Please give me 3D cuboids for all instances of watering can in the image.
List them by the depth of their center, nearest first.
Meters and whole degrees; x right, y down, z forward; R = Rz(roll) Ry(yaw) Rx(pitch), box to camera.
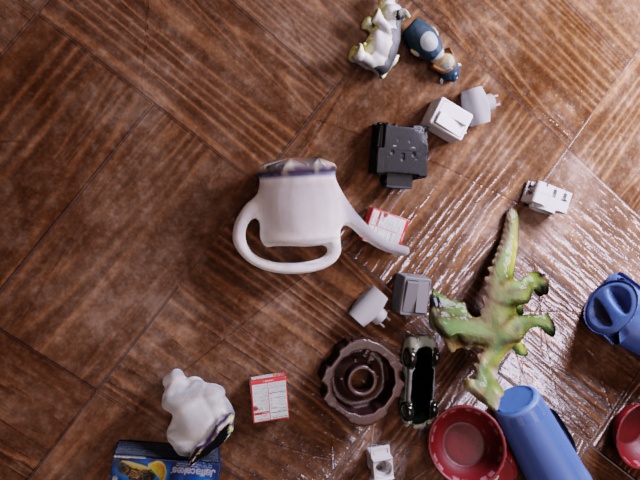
[{"bbox_3d":[0.003,-0.051,1.005,0.348,0.104,0.224,-4,93,-11],"label":"watering can"}]

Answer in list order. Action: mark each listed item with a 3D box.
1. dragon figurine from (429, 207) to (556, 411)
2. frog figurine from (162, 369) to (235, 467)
[{"bbox_3d":[0.343,0.137,1.078,0.243,0.120,0.415,-3,76,-16],"label":"dragon figurine"},{"bbox_3d":[-0.246,0.329,0.990,0.161,0.122,0.137,39,95,24],"label":"frog figurine"}]
